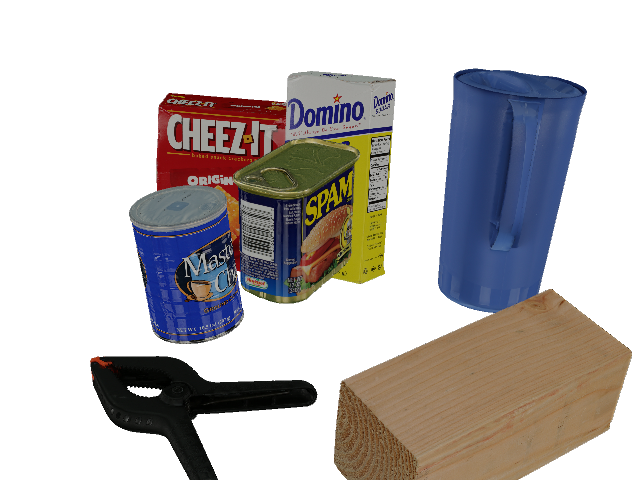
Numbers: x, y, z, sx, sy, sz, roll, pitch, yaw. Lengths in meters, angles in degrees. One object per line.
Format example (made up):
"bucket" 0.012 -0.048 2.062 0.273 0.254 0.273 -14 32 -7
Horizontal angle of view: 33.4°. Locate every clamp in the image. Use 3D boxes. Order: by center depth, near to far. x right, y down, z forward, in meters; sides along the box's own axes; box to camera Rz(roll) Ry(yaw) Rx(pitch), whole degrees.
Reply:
"clamp" -0.119 0.147 0.975 0.210 0.036 0.164 22 36 31

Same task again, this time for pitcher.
"pitcher" 0.189 -0.049 1.102 0.148 0.243 0.145 -12 26 -40

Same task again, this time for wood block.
"wood block" 0.121 0.126 0.800 0.205 0.090 0.091 -20 42 -29

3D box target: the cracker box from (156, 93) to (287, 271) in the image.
"cracker box" -0.121 -0.069 1.347 0.164 0.214 0.072 5 21 2

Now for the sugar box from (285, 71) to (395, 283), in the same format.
"sugar box" 0.013 -0.057 0.941 0.093 0.176 0.048 11 18 35

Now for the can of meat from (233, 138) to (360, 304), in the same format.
"can of meat" -0.015 -0.015 0.740 0.058 0.084 0.101 14 28 25

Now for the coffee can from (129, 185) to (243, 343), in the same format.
"coffee can" -0.142 0.025 1.143 0.103 0.140 0.103 -5 26 2
